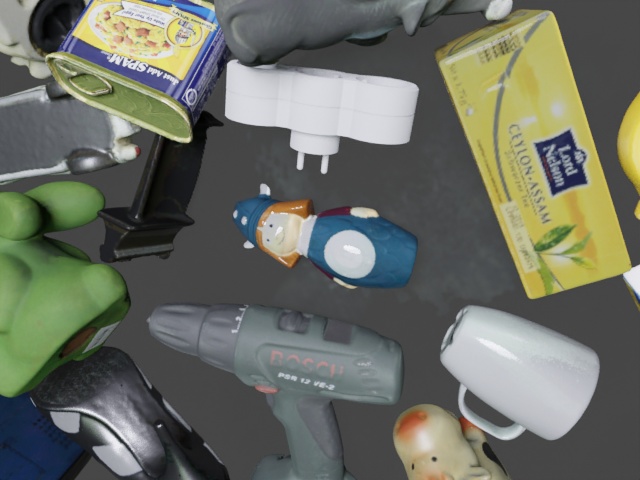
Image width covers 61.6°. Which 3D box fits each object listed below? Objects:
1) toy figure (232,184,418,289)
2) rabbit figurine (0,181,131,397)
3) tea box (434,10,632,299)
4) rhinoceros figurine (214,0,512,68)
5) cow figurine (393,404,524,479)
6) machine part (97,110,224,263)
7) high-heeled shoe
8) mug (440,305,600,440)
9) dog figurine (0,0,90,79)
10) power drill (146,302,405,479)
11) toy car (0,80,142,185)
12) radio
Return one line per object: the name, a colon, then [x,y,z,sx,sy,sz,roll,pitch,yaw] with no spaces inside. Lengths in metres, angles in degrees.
toy figure: [0.000,-0.003,0.434,0.155,0.057,0.064,15,77,5]
rabbit figurine: [-0.254,0.020,0.456,0.170,0.121,0.159,45,121,5]
tea box: [0.138,-0.059,0.361,0.068,0.098,0.169,-22,109,19]
rhinoceros figurine: [0.030,-0.157,0.328,0.190,0.112,0.073,-13,107,-5]
cow figurine: [0.127,0.220,0.468,0.085,0.127,0.194,-32,107,17]
machine part: [-0.128,-0.044,0.433,0.039,0.084,0.138,33,106,29]
high-heeled shoe: [-0.186,0.191,0.522,0.249,0.086,0.145,12,130,38]
mug: [0.152,0.109,0.447,0.107,0.081,0.109,31,120,8]
dog figurine: [-0.244,-0.225,0.367,0.191,0.121,0.172,31,113,11]
power drill: [-0.040,0.154,0.503,0.232,0.086,0.207,2,107,9]
toy car: [-0.239,-0.085,0.439,0.202,0.056,0.073,-7,105,11]
radio: [-0.310,0.214,0.487,0.131,0.229,0.073,32,111,-1]
